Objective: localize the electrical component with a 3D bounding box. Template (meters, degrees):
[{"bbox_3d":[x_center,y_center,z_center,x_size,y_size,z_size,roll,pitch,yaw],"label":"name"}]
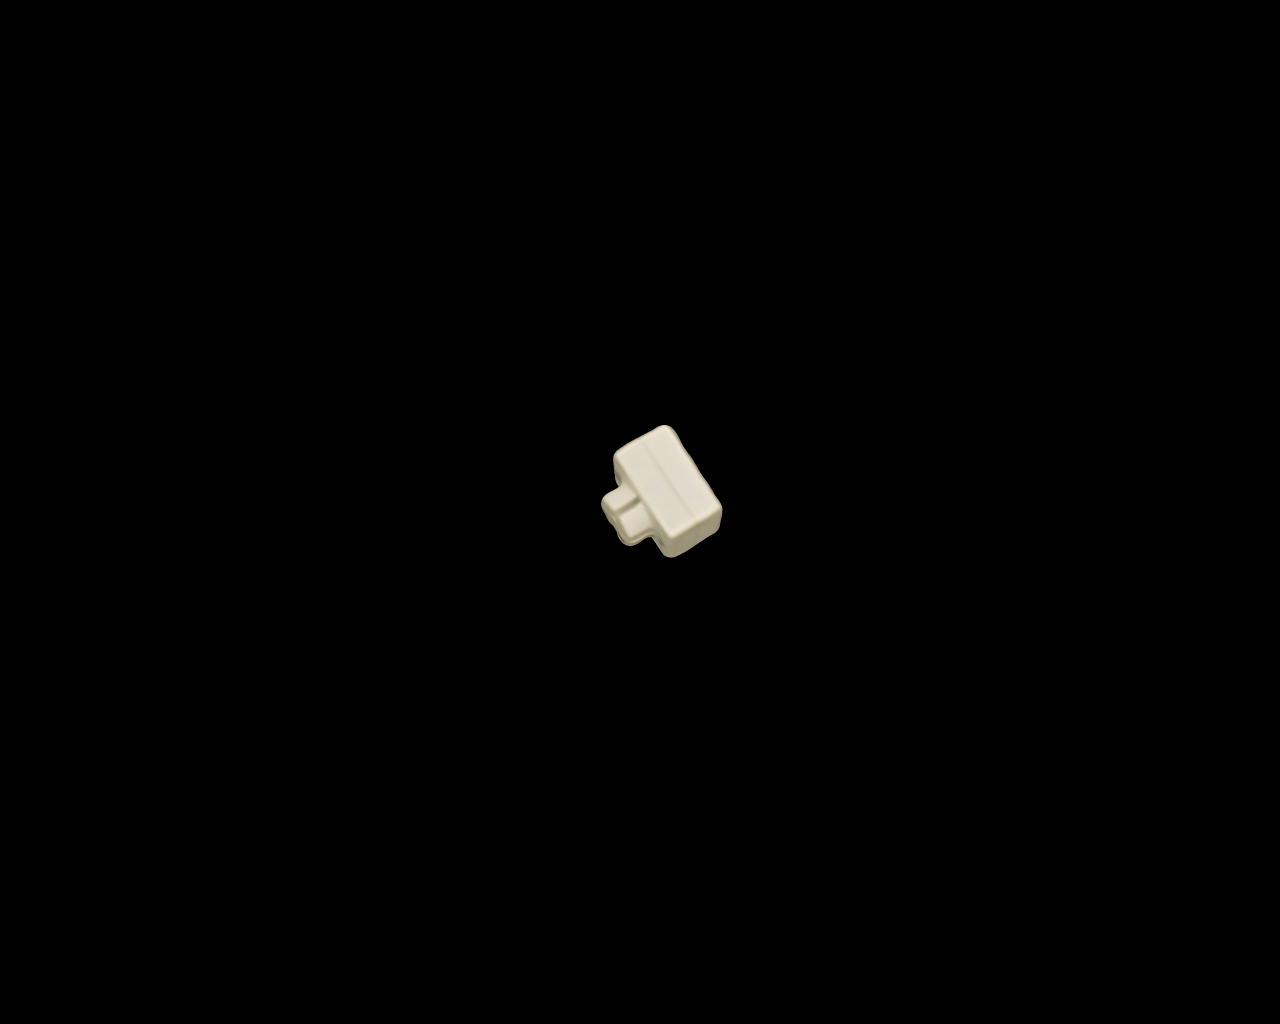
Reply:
[{"bbox_3d":[0.001,-0.003,0.650,0.077,0.066,0.047,-30,-15,-9],"label":"electrical component"}]
